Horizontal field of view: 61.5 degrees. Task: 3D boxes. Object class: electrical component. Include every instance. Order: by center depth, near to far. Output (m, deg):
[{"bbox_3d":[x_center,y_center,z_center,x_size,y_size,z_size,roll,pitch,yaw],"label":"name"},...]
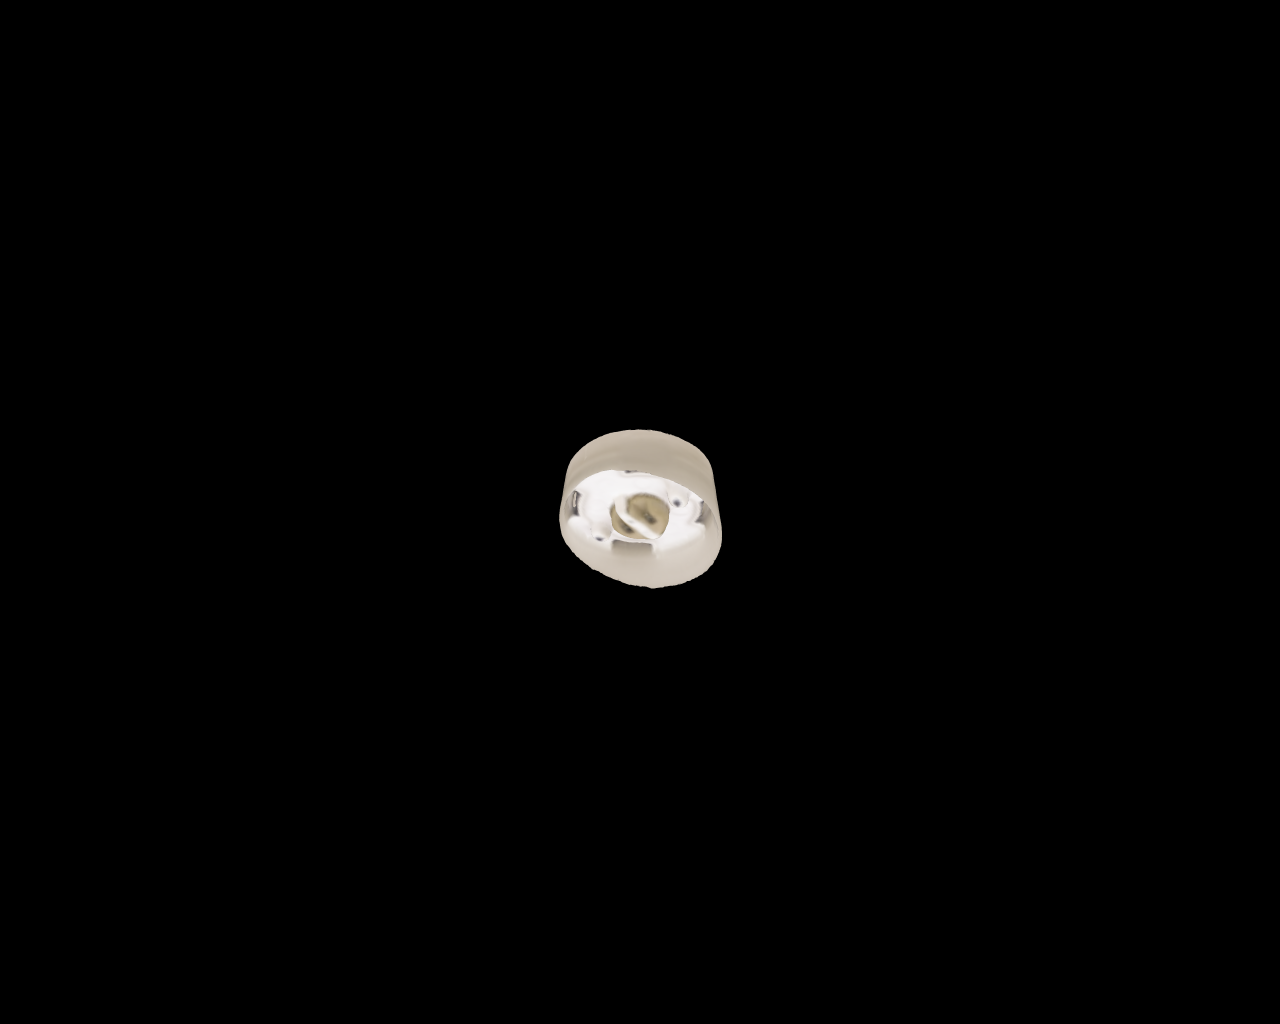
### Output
[{"bbox_3d":[0.001,-0.003,0.650,0.099,0.064,0.099,0,-35,0],"label":"electrical component"}]
